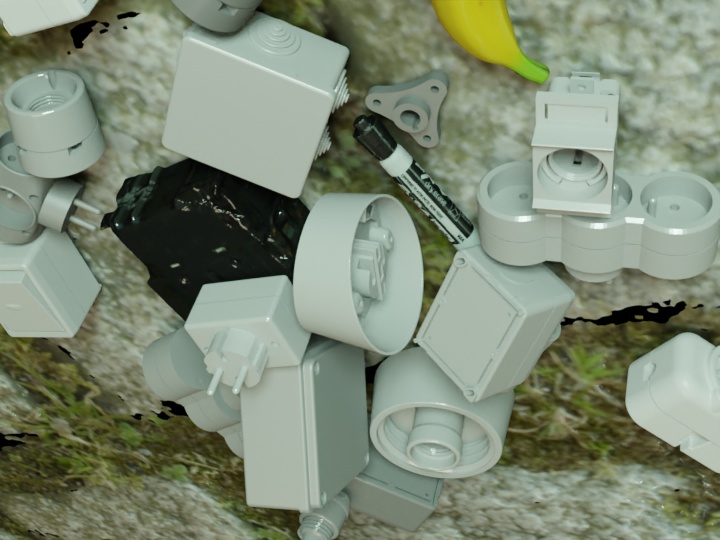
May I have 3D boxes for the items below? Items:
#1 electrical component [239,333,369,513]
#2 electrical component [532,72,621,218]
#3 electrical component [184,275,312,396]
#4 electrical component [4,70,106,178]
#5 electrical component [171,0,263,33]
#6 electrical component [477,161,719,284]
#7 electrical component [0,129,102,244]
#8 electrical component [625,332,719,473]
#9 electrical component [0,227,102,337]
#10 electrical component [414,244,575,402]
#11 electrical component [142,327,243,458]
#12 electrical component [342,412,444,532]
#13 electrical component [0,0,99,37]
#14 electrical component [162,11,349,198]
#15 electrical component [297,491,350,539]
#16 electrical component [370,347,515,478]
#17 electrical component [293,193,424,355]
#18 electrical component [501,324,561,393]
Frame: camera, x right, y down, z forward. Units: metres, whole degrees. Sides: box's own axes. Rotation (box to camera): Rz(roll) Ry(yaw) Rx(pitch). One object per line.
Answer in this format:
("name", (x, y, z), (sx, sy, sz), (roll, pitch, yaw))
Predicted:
("electrical component", (-0.038, 0.103, 0.764), (0.056, 0.109, 0.108), (0, 98, 20))
("electrical component", (0.118, -0.069, 0.580), (0.042, 0.063, 0.081), (7, 138, 15))
("electrical component", (-0.075, 0.049, 0.685), (0.066, 0.076, 0.047), (-7, 133, 27))
("electrical component", (-0.193, -0.093, 0.677), (0.055, 0.055, 0.047), (7, 135, 13))
("electrical component", (-0.069, -0.160, 0.557), (0.055, 0.055, 0.047), (37, 133, -20))
("electrical component", (0.140, -0.018, 0.638), (0.138, 0.052, 0.073), (5, 138, 15))
("electrical component", (-0.217, -0.050, 0.740), (0.079, 0.044, 0.077), (24, 139, -7))
("electrical component", (0.234, 0.087, 0.718), (0.095, 0.053, 0.059), (31, 138, -14))
("electrical component", (-0.244, 0.013, 0.807), (0.062, 0.061, 0.096), (-1, 136, 21))
("electrical component", (0.085, 0.035, 0.685), (0.061, 0.061, 0.096), (47, 132, 29))
("electrical component", (-0.098, 0.094, 0.850), (0.074, 0.052, 0.138), (-24, 124, 39))
("electrical component", (0.016, 0.164, 0.879), (0.096, 0.061, 0.061), (23, 139, -5))
("electrical component", (-0.174, -0.182, 0.564), (0.061, 0.061, 0.096), (-7, 133, 27))
("electrical component", (-0.060, -0.100, 0.623), (0.100, 0.048, 0.099), (21, 140, -3))
("electrical component", (-0.032, 0.199, 0.838), (0.035, 0.061, 0.035), (16, 136, 16))
("electrical component", (0.059, 0.114, 0.803), (0.108, 0.060, 0.108), (8, 138, 7))
("electrical component", (0.000, 0.000, 0.677), (0.064, 0.099, 0.099), (10, 139, 19))
("electrical component", (0.107, 0.049, 0.735), (0.044, 0.044, 0.065), (28, 134, -11))
